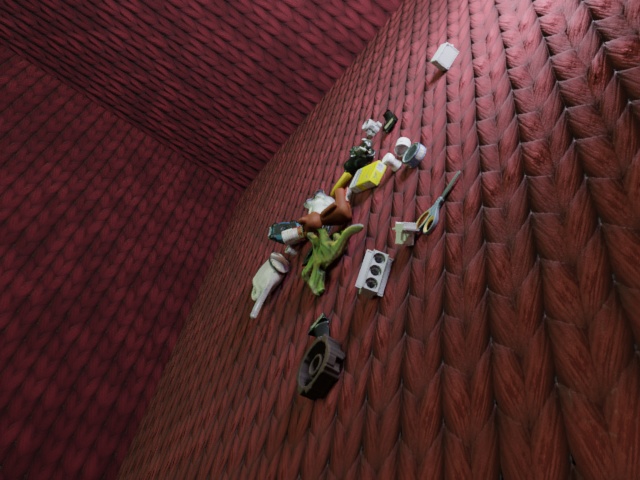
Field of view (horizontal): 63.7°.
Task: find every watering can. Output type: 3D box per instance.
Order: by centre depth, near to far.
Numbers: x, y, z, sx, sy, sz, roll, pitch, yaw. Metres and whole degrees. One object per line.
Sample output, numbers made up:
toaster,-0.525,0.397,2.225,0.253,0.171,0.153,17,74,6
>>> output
watering can,-0.223,0.183,2.206,0.222,0.103,0.354,-51,17,17

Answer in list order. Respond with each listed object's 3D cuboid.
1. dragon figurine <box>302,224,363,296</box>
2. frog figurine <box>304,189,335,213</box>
dragon figurine,0.029,0.077,1.796,0.407,0.122,0.245,163,119,-67
frog figurine,0.006,-0.106,2.113,0.136,0.121,0.163,-26,53,16
